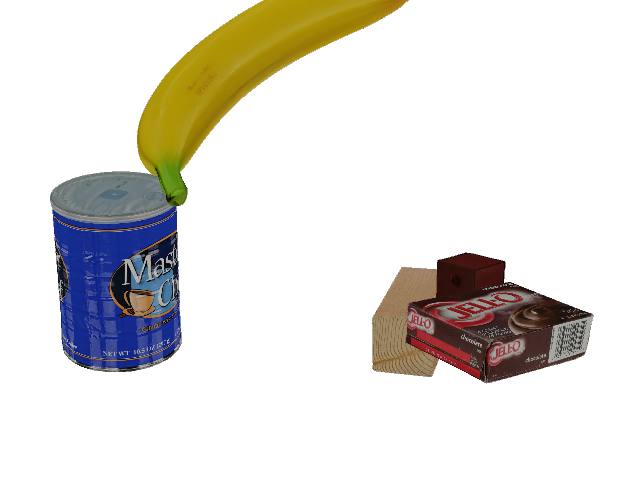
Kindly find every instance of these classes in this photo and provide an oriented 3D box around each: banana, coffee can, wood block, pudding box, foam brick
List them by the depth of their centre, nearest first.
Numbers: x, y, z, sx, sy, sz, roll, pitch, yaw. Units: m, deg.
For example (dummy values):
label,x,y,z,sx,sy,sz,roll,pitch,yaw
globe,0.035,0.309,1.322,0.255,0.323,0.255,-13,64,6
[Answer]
label,x,y,z,sx,sy,sz,roll,pitch,yaw
banana,-0.033,-0.091,0.564,0.070,0.197,0.037,33,-27,21
pudding box,0.135,0.067,0.811,0.113,0.039,0.090,-7,19,-36
coffee can,-0.170,0.024,0.897,0.103,0.140,0.103,1,23,-1
foam brick,0.155,0.057,1.107,0.051,0.078,0.053,-14,20,-42
wood block,0.144,0.118,1.607,0.091,0.090,0.205,4,20,15
